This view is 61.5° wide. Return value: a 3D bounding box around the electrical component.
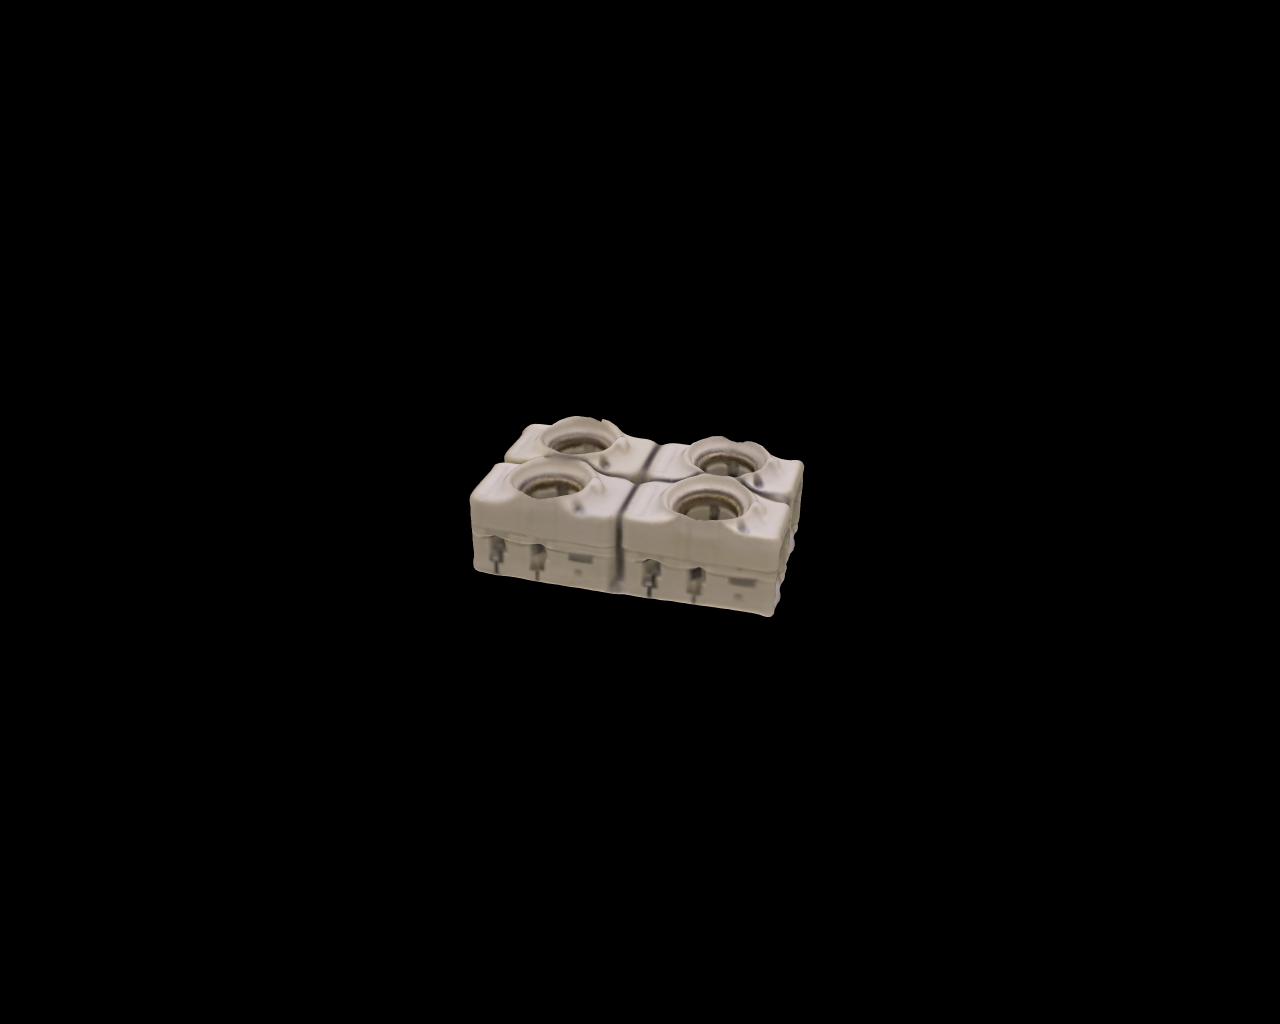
[{"bbox_3d":[0.001,-0.003,0.650,0.186,0.060,0.106,8,32,14],"label":"electrical component"}]
